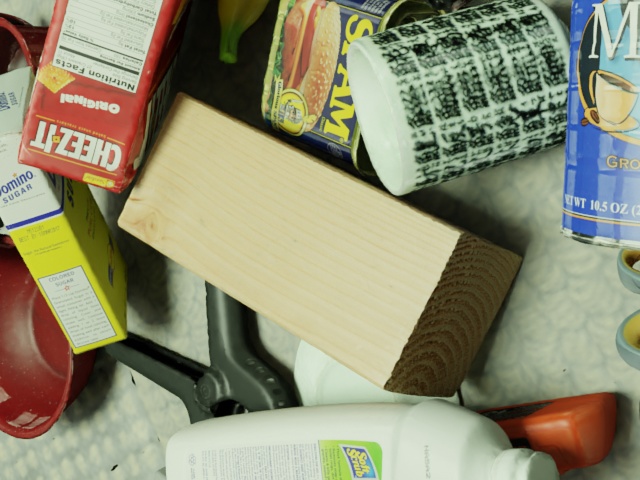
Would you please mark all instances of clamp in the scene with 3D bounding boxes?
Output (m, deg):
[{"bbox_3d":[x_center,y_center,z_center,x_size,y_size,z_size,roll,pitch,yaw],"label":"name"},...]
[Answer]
[{"bbox_3d":[-0.073,0.102,0.735,0.165,0.036,0.210,-41,67,37],"label":"clamp"}]

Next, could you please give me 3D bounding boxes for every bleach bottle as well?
[{"bbox_3d":[0.018,0.140,0.580,0.251,0.067,0.102,-13,88,45],"label":"bleach bottle"}]

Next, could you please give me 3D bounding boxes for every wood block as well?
[{"bbox_3d":[-0.004,0.001,0.613,0.206,0.090,0.091,28,96,32],"label":"wood block"}]

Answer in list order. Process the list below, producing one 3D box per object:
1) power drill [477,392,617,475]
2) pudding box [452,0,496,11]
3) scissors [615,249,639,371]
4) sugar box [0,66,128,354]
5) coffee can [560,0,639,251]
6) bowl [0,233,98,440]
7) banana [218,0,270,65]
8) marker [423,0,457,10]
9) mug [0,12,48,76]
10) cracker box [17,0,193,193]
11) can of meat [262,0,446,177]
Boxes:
[{"bbox_3d":[0.138,0.178,0.556,0.185,0.057,0.187,-16,86,40],"label":"power drill"},{"bbox_3d":[0.100,-0.184,0.547,0.114,0.039,0.090,-32,77,39],"label":"pudding box"},{"bbox_3d":[0.217,0.034,0.459,0.202,0.096,0.016,11,138,40],"label":"scissors"},{"bbox_3d":[-0.180,-0.019,0.723,0.093,0.048,0.176,-106,0,-54],"label":"sugar box"},{"bbox_3d":[0.161,-0.070,0.471,0.103,0.102,0.140,8,101,39],"label":"coffee can"},{"bbox_3d":[-0.225,0.072,0.845,0.162,0.055,0.162,7,100,40],"label":"bowl"},{"bbox_3d":[-0.011,-0.198,0.633,0.198,0.037,0.070,-55,45,25],"label":"banana"},{"bbox_3d":[0.043,-0.147,0.579,0.121,0.020,0.020,-129,50,-57],"label":"marker"},{"bbox_3d":[-0.212,-0.124,0.789,0.117,0.081,0.093,52,125,22],"label":"mug"},{"bbox_3d":[-0.107,-0.157,0.645,0.072,0.164,0.214,18,113,-6],"label":"cracker box"},{"bbox_3d":[0.017,-0.098,0.619,0.084,0.057,0.102,27,112,37],"label":"can of meat"}]
